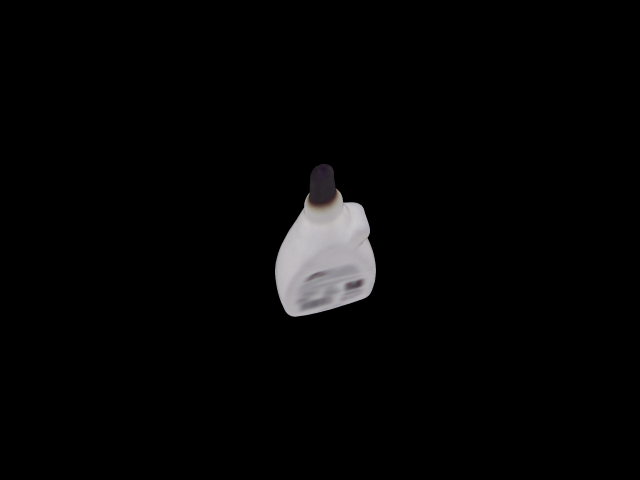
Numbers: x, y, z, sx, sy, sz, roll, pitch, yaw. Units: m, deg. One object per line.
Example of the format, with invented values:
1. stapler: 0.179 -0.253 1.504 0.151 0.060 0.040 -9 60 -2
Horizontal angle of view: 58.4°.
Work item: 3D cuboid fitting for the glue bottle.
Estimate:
1. glue bottle: 0.004 0.001 0.400 0.078 0.173 0.037 -13 62 -7
